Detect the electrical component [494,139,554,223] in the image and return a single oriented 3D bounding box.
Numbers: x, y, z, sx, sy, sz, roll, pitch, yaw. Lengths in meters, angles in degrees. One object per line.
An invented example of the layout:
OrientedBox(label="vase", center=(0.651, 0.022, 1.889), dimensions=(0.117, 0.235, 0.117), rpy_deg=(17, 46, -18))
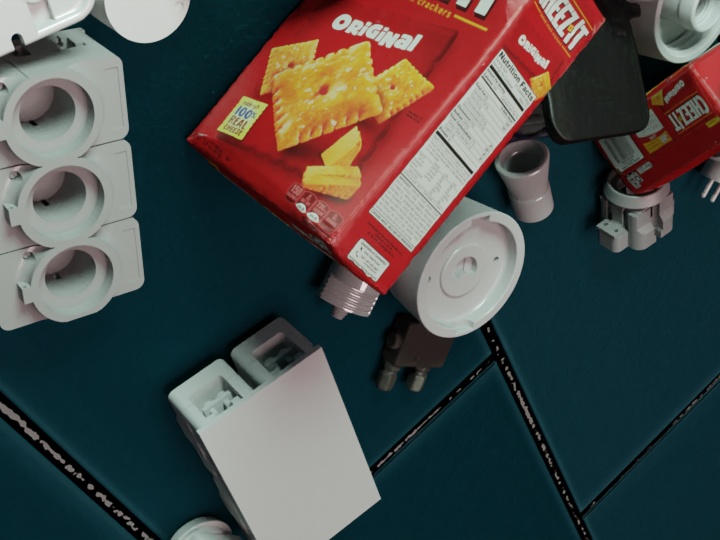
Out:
OrientedBox(label="electrical component", center=(0.137, -0.070, 0.881), dimensions=(0.044, 0.044, 0.065), rpy_deg=(-39, 140, -14))

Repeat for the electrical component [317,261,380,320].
OrientedBox(label="electrical component", center=(0.000, 0.000, 0.807), dimensions=(0.043, 0.043, 0.081), rpy_deg=(16, 105, -44))

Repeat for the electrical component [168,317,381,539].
OrientedBox(label="electrical component", center=(-0.063, 0.137, 0.828), dimensions=(0.105, 0.060, 0.186), rpy_deg=(-35, 133, -18))

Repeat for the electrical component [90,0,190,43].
OrientedBox(label="electrical component", center=(-0.088, -0.182, 0.597), dimensions=(0.138, 0.074, 0.052), rpy_deg=(-47, 136, -6))

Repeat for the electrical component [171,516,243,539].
OrientedBox(label="electrical component", center=(-0.117, 0.232, 0.846), dimensions=(0.078, 0.057, 0.058), rpy_deg=(20, 102, -45))

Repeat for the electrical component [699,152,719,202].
OrientedBox(label="electrical component", center=(0.355, -0.103, 1.039), dimensions=(0.077, 0.043, 0.079), rpy_deg=(15, 106, -44))

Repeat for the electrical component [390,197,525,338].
OrientedBox(label="electrical component", center=(0.069, -0.008, 0.848), dimensions=(0.108, 0.060, 0.108), rpy_deg=(-21, 128, -29))

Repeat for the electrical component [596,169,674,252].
OrientedBox(label="electrical component", center=(0.249, -0.060, 0.968), dimensions=(0.078, 0.058, 0.057), rpy_deg=(-32, 135, -20))

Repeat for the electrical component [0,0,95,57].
OrientedBox(label="electrical component", center=(-0.192, -0.144, 0.544), dimensions=(0.095, 0.059, 0.053), rpy_deg=(-31, 132, -21))

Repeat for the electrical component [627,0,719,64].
OrientedBox(label="electrical component", center=(0.260, -0.220, 0.872), dimensions=(0.108, 0.060, 0.108), rpy_deg=(-21, 128, -29))

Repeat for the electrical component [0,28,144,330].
OrientedBox(label="electrical component", center=(-0.179, -0.050, 0.613), dimensions=(0.089, 0.062, 0.150), rpy_deg=(-19, 127, -30))
